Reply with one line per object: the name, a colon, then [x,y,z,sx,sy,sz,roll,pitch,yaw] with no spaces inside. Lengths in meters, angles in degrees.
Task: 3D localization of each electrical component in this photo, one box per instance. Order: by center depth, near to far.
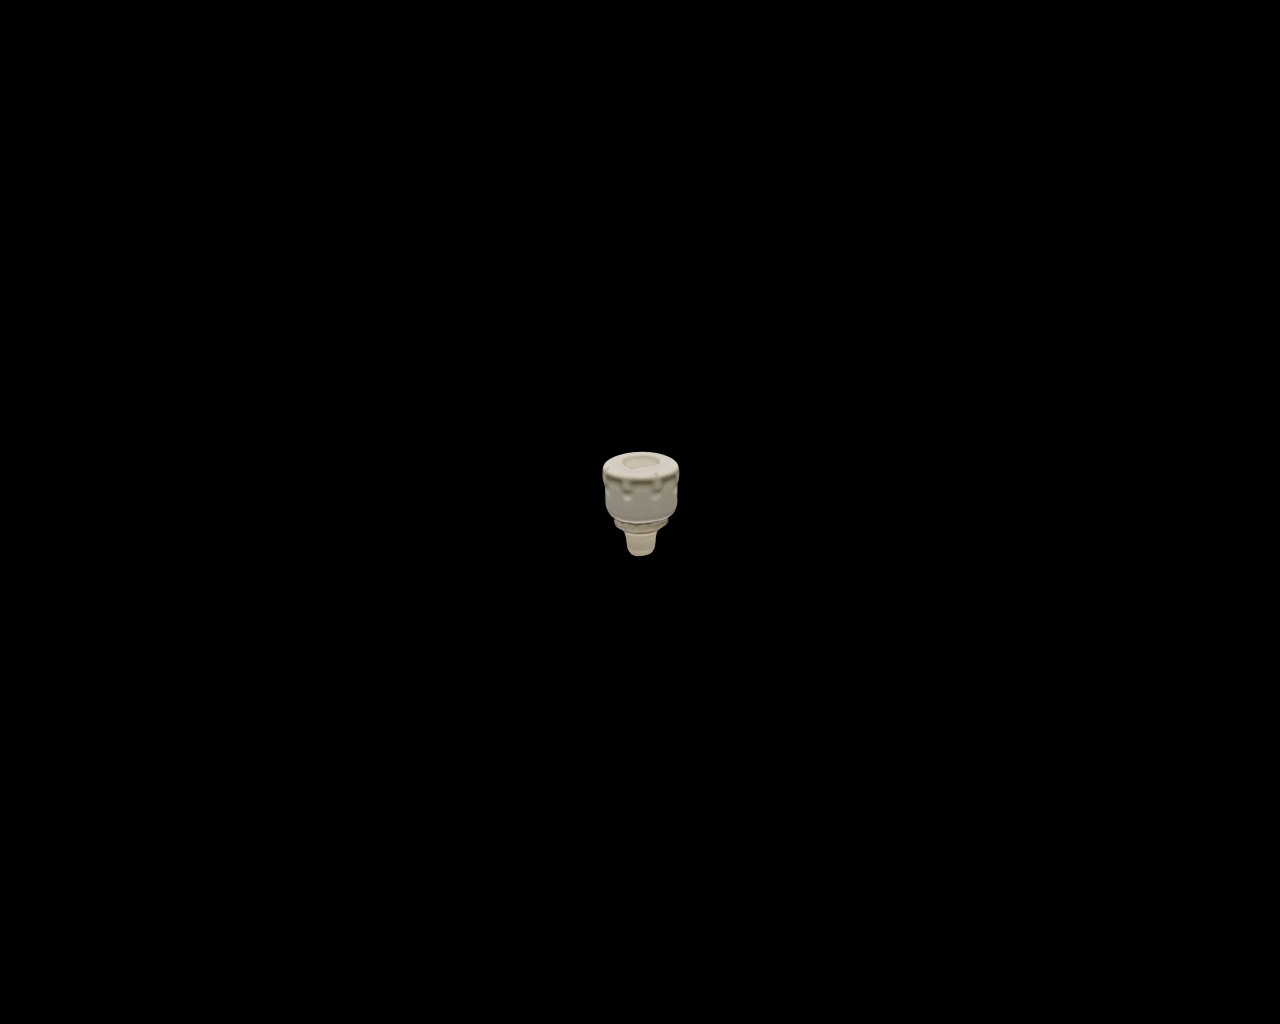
electrical component: [0.001,-0.003,0.650,0.048,0.062,0.048,0,20,0]
